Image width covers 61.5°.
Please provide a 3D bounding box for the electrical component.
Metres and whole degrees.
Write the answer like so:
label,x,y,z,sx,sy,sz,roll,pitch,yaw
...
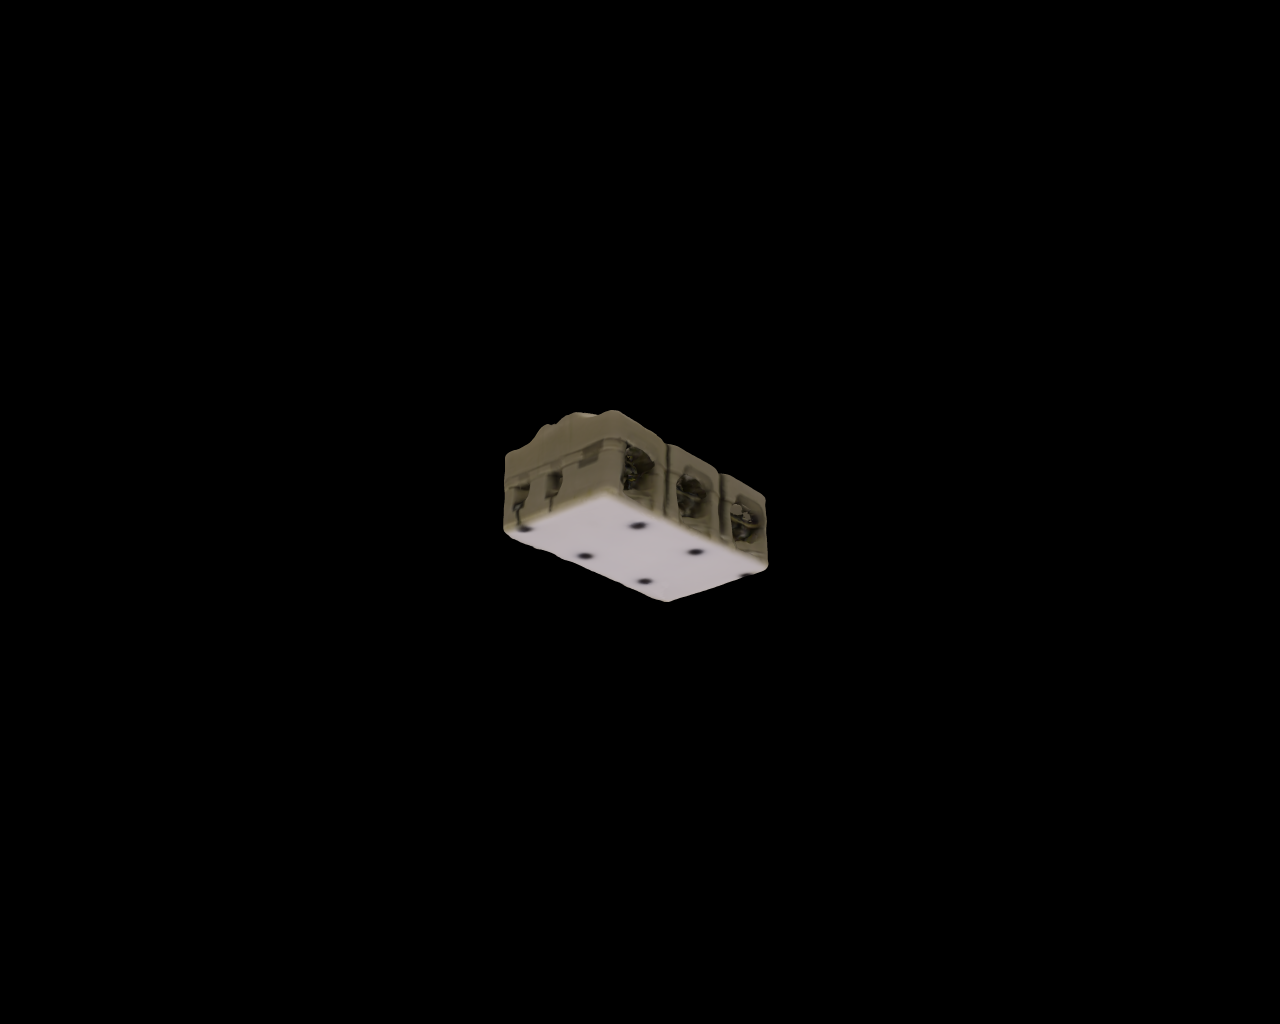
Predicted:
label,x,y,z,sx,sy,sz,roll,pitch,yaw
electrical component,0.001,-0.003,0.650,0.089,0.062,0.150,-21,-33,36
